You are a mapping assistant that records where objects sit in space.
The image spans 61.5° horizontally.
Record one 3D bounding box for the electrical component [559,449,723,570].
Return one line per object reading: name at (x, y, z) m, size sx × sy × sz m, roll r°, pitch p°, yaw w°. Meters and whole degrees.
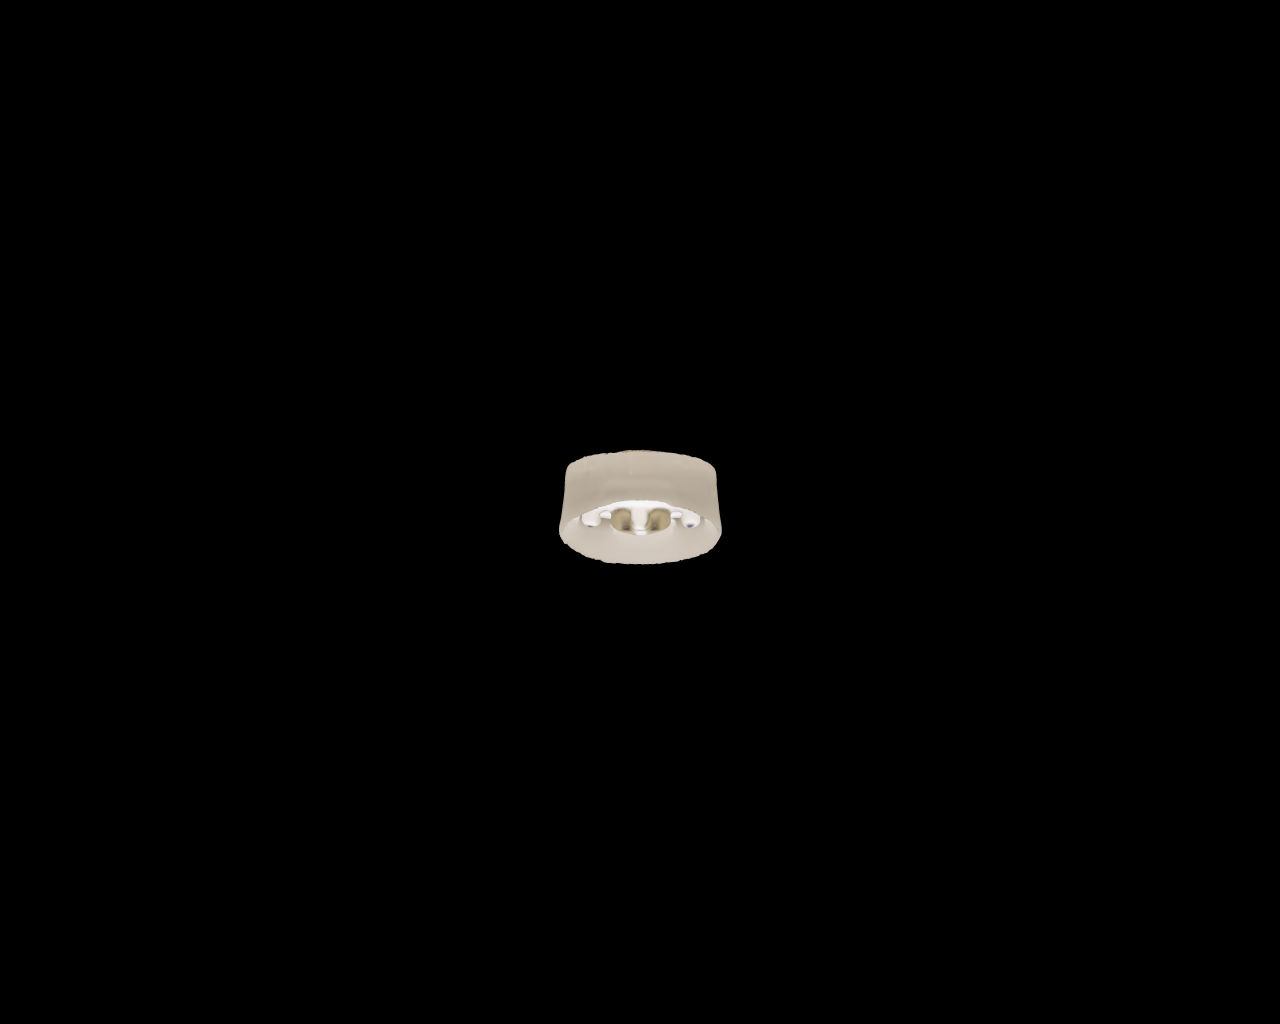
electrical component at (0.001, -0.003, 0.650) m, size 0.099 × 0.064 × 0.099 m, roll 0°, pitch -10°, yaw 0°
